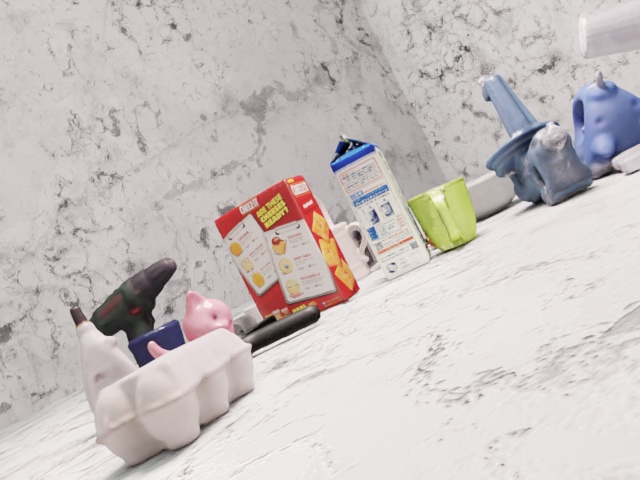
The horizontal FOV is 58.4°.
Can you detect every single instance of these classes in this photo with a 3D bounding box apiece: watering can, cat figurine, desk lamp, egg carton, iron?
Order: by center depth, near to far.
[{"bbox_3d":[-0.128,0.138,0.524,0.107,0.069,0.151,-27,0,22],"label":"egg carton"},{"bbox_3d":[-0.148,0.123,0.697,0.128,0.118,0.067,-26,0,-40],"label":"cat figurine"},{"bbox_3d":[0.439,-0.224,0.731,0.203,0.213,0.118,-27,0,19],"label":"desk lamp"},{"bbox_3d":[0.438,-0.182,0.906,0.118,0.141,0.259,-27,0,11],"label":"iron"},{"bbox_3d":[0.010,0.005,1.152,0.173,0.194,0.101,-27,0,4],"label":"watering can"}]

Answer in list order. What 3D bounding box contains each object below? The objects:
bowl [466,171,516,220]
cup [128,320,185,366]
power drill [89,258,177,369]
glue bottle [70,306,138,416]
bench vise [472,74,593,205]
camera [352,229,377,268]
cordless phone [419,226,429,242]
[{"bbox_3d":[0.321,-0.085,1.117,0.167,0.075,0.167,-27,0,0],"label":"bowl"},{"bbox_3d":[-0.268,0.198,0.977,0.092,0.095,0.117,-26,0,-31],"label":"cup"},{"bbox_3d":[-0.336,0.169,1.122,0.229,0.208,0.076,-27,0,14],"label":"power drill"},{"bbox_3d":[-0.302,0.169,0.795,0.078,0.173,0.037,-26,0,-19],"label":"glue bottle"},{"bbox_3d":[0.312,-0.163,0.847,0.122,0.220,0.207,-26,0,-15],"label":"bench vise"},{"bbox_3d":[0.049,0.038,1.320,0.136,0.101,0.143,-27,0,20],"label":"camera"},{"bbox_3d":[0.148,-0.060,1.168,0.148,0.185,0.094,-26,0,-22],"label":"cordless phone"}]
